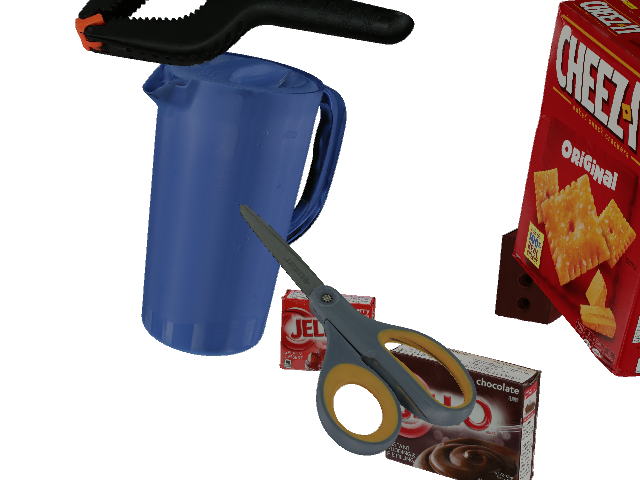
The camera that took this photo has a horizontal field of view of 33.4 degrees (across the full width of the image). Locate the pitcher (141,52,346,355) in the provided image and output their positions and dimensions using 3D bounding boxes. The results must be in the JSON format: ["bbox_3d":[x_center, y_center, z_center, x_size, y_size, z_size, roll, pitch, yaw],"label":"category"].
[{"bbox_3d":[-0.073,-0.032,0.899,0.149,0.243,0.145,13,21,6],"label":"pitcher"}]

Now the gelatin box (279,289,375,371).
[{"bbox_3d":[0.006,0.089,1.022,0.089,0.073,0.030,5,15,9],"label":"gelatin box"}]

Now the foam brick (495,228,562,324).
[{"bbox_3d":[0.195,0.032,0.978,0.053,0.078,0.051,9,15,28],"label":"foam brick"}]

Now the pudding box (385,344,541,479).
[{"bbox_3d":[0.105,0.130,0.797,0.114,0.090,0.039,10,20,29],"label":"pudding box"}]

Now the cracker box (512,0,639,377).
[{"bbox_3d":[0.209,-0.038,0.739,0.072,0.214,0.164,-7,34,-15],"label":"cracker box"}]

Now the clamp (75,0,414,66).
[{"bbox_3d":[-0.053,-0.162,0.695,0.210,0.164,0.036,-28,-17,-9],"label":"clamp"}]

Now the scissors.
[{"bbox_3d":[-0.004,0.051,0.617,0.202,0.016,0.096,33,52,25],"label":"scissors"}]
